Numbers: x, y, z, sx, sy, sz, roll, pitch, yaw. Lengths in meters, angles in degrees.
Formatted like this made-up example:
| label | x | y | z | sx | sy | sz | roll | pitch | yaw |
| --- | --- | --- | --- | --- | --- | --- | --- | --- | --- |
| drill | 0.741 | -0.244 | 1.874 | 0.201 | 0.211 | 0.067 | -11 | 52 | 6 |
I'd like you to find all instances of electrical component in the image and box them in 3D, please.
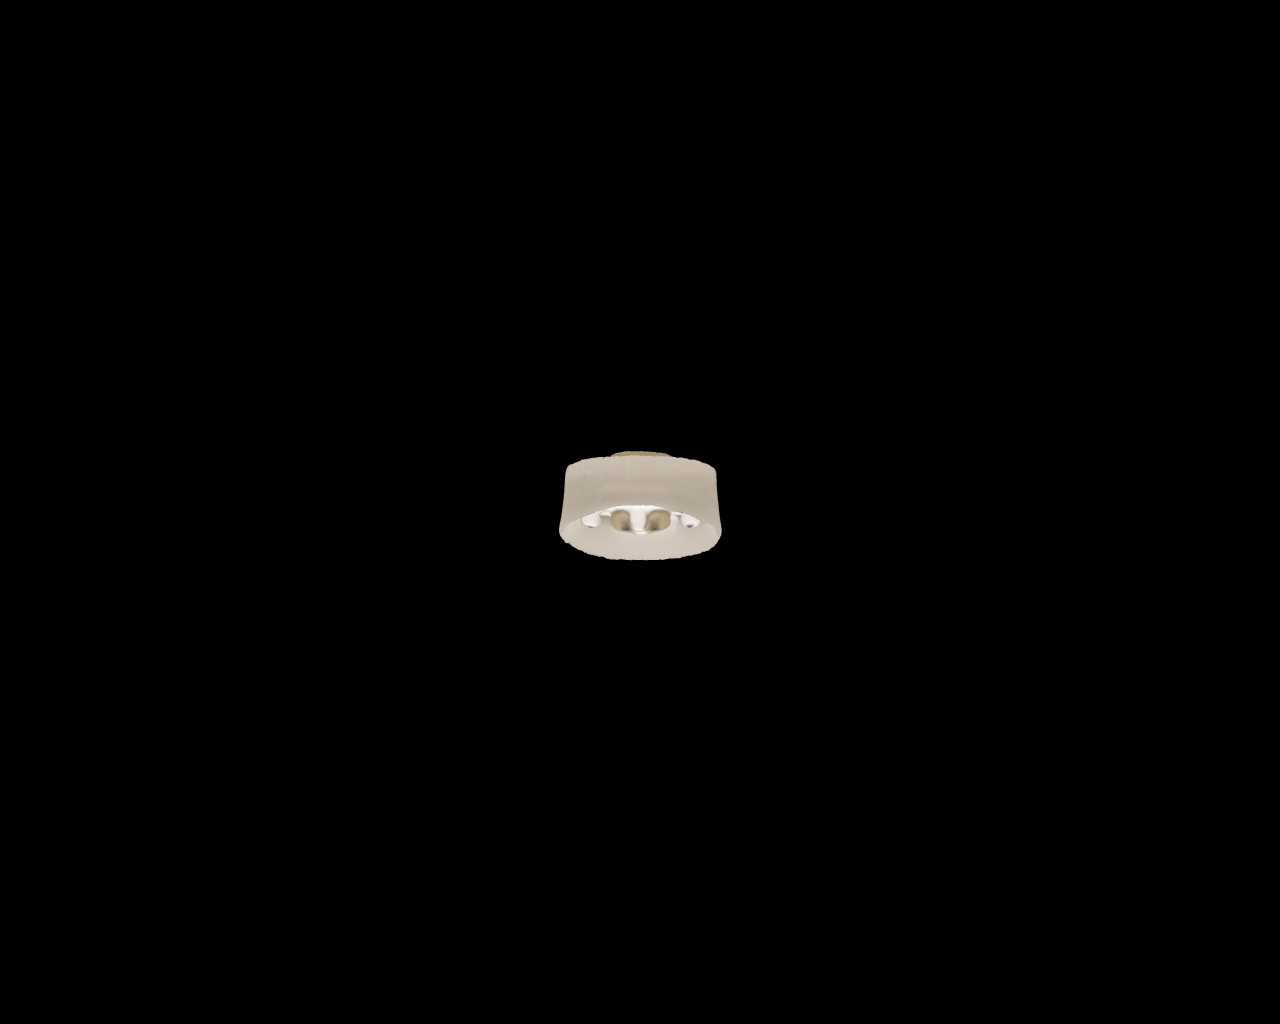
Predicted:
| label | x | y | z | sx | sy | sz | roll | pitch | yaw |
| --- | --- | --- | --- | --- | --- | --- | --- | --- | --- |
| electrical component | 0.001 | -0.003 | 0.650 | 0.099 | 0.064 | 0.099 | 0 | -7 | 0 |
